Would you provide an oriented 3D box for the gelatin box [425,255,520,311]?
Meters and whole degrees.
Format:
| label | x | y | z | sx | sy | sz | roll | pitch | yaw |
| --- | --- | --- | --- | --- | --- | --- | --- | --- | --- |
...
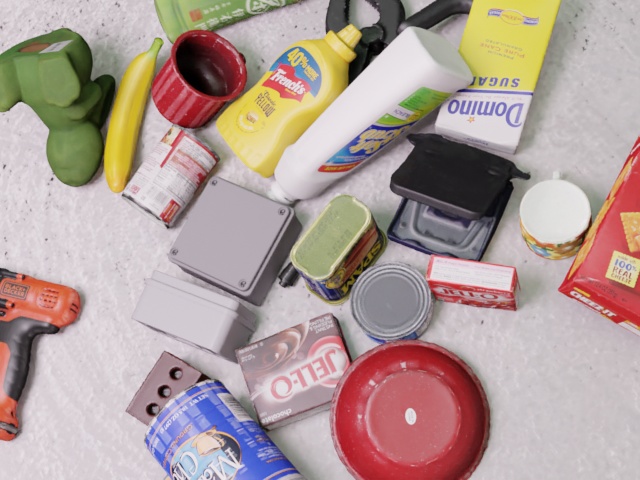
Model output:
| label | x | y | z | sx | sy | sz | roll | pitch | yaw |
| --- | --- | --- | --- | --- | --- | --- | --- | --- | --- |
| gelatin box | 0.156 | 0.045 | 1.085 | 0.089 | 0.073 | 0.030 | 8 | 73 | 16 |

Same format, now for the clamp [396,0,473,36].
| label | x | y | z | sx | sy | sz | roll | pitch | yaw |
| --- | --- | --- | --- | --- | --- | --- | --- | --- | --- |
| clamp | 0.157 | -0.277 | 1.210 | 0.171 | 0.039 | 0.120 | 1 | 69 | 5 |

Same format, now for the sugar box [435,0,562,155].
| label | x | y | z | sx | sy | sz | roll | pitch | yaw |
| --- | --- | --- | --- | --- | --- | --- | --- | --- | --- |
| sugar box | 0.193 | -0.190 | 1.155 | 0.093 | 0.048 | 0.176 | 16 | 84 | 9 |

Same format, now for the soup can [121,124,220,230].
| label | x | y | z | sx | sy | sz | roll | pitch | yaw |
| --- | --- | --- | --- | --- | --- | --- | --- | --- | --- |
| soup can | -0.170 | -0.071 | 1.213 | 0.069 | 0.068 | 0.102 | 31 | 80 | 22 |

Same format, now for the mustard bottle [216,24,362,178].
| label | x | y | z | sx | sy | sz | roll | pitch | yaw |
| --- | --- | --- | --- | --- | --- | --- | --- | --- | --- |
| mustard bottle | -0.025 | -0.166 | 1.194 | 0.192 | 0.058 | 0.096 | -45 | 54 | 10 |

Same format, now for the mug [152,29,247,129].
| label | x | y | z | sx | sy | sz | roll | pitch | yaw |
| --- | --- | --- | --- | --- | --- | --- | --- | --- | --- |
| mug | -0.135 | -0.186 | 1.232 | 0.117 | 0.082 | 0.093 | -35 | 87 | -39 |

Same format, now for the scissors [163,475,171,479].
| label | x | y | z | sx | sy | sz | roll | pitch | yaw |
| --- | --- | --- | --- | --- | --- | --- | --- | --- | --- |
| scissors | -0.091 | 0.291 | 1.087 | 0.202 | 0.016 | 0.096 | 4 | 71 | 15 |

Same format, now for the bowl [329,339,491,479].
| label | x | y | z | sx | sy | sz | roll | pitch | yaw |
| --- | --- | --- | --- | --- | --- | --- | --- | --- | --- |
| bowl | 0.089 | 0.175 | 1.043 | 0.162 | 0.055 | 0.162 | 0 | 78 | 2 |

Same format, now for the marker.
| label | x | y | z | sx | sy | sz | roll | pitch | yaw |
| --- | --- | --- | --- | --- | --- | --- | --- | --- | --- |
| marker | -0.008 | 0.001 | 1.173 | 0.020 | 0.020 | 0.121 | 31 | 80 | 22 |

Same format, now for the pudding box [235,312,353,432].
| label | x | y | z | sx | sy | sz | roll | pitch | yaw |
| --- | --- | --- | --- | --- | --- | --- | --- | --- | --- |
| pudding box | -0.021 | 0.139 | 1.113 | 0.113 | 0.039 | 0.090 | -23 | 68 | 6 |

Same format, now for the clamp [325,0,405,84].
| label | x | y | z | sx | sy | sz | roll | pitch | yaw |
| --- | --- | --- | --- | --- | --- | --- | --- | --- | --- |
| clamp | 0.073 | -0.228 | 1.229 | 0.164 | 0.036 | 0.210 | -15 | 70 | 6 |

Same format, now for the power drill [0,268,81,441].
| label | x | y | z | sx | sy | sz | roll | pitch | yaw |
| --- | --- | --- | --- | --- | --- | --- | --- | --- | --- |
| power drill | -0.379 | 0.120 | 1.199 | 0.185 | 0.057 | 0.187 | 10 | 73 | 17 |

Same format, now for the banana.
| label | x | y | z | sx | sy | sz | roll | pitch | yaw |
| --- | --- | --- | --- | --- | --- | --- | --- | --- | --- |
| banana | -0.227 | -0.143 | 1.258 | 0.037 | 0.070 | 0.198 | 15 | 74 | -15 |

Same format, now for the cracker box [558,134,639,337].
| label | x | y | z | sx | sy | sz | roll | pitch | yaw |
| --- | --- | --- | --- | --- | --- | --- | --- | --- | --- |
| cracker box | 0.355 | -0.006 | 1.034 | 0.164 | 0.072 | 0.213 | 30 | 79 | 4 |

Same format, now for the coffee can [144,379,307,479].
| label | x | y | z | sx | sy | sz | roll | pitch | yaw |
| --- | --- | --- | --- | --- | --- | --- | --- | --- | --- |
| coffee can | -0.094 | 0.223 | 1.060 | 0.103 | 0.102 | 0.140 | -43 | 62 | -4 |

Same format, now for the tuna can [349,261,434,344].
| label | x | y | z | sx | sy | sz | roll | pitch | yaw |
| --- | --- | --- | --- | --- | --- | --- | --- | --- | --- |
| tuna can | 0.076 | 0.067 | 1.119 | 0.086 | 0.033 | 0.086 | -5 | 69 | 12 |

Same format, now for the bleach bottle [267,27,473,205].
| label | x | y | z | sx | sy | sz | roll | pitch | yaw |
| --- | --- | --- | --- | --- | --- | --- | --- | --- | --- |
| bleach bottle | 0.041 | -0.119 | 1.146 | 0.251 | 0.102 | 0.068 | -41 | 66 | 27 |

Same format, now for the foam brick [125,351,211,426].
| label | x | y | z | sx | sy | sz | roll | pitch | yaw |
| --- | --- | --- | --- | --- | --- | --- | --- | --- | --- |
| foam brick | -0.157 | 0.166 | 1.130 | 0.053 | 0.051 | 0.078 | 27 | 78 | 21 |

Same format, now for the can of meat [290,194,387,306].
| label | x | y | z | sx | sy | sz | roll | pitch | yaw |
| --- | --- | --- | --- | --- | --- | --- | --- | --- | --- |
| can of meat | 0.020 | 0.009 | 1.127 | 0.057 | 0.084 | 0.102 | 34 | 81 | 22 |
